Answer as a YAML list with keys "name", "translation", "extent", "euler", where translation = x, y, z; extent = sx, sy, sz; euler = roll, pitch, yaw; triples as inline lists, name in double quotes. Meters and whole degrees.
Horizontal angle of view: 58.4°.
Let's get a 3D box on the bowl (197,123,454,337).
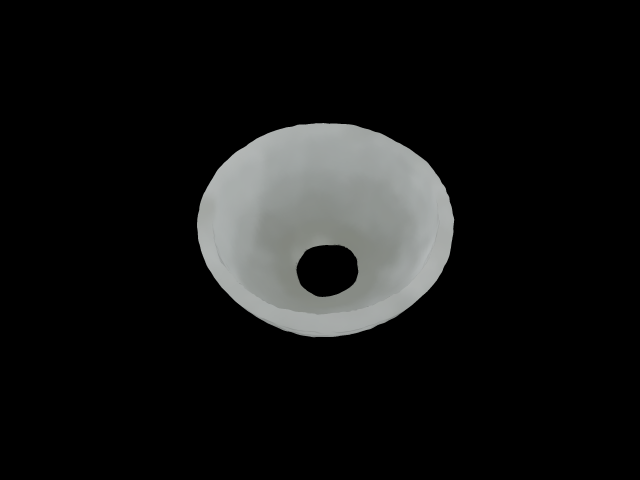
- name: "bowl"
  translation: [0.004, 0.001, 0.400]
  extent: [0.167, 0.075, 0.167]
  euler: [0, 56, 0]
